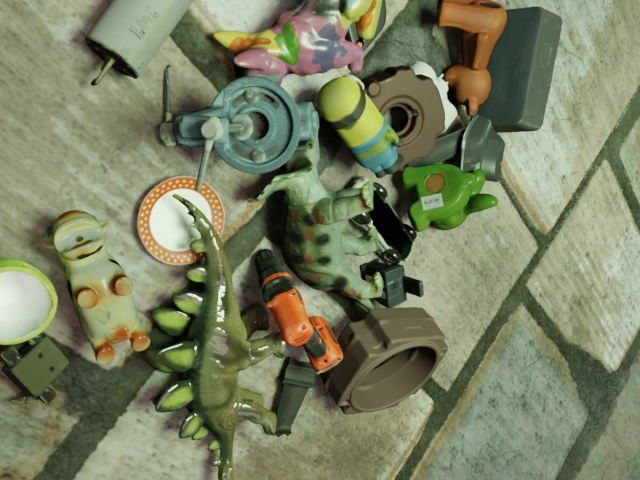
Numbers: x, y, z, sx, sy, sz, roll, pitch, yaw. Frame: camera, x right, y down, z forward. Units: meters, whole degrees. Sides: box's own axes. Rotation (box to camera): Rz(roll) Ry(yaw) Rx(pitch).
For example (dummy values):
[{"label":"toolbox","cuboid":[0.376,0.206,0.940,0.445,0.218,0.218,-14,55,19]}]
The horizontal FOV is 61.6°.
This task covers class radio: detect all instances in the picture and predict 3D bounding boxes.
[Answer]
[{"label":"radio","cuboid":[0.382,-0.328,1.050,0.073,0.131,0.229,2,99,-34]}]

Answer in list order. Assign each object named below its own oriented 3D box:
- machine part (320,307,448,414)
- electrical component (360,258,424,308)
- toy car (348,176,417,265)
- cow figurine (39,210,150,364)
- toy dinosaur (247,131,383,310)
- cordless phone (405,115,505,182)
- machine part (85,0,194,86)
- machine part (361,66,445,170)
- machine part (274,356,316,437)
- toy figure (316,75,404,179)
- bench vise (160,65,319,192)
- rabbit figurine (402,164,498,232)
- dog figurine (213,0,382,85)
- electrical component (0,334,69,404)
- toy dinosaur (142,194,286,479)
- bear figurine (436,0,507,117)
[{"label":"machine part","cuboid":[0.118,0.220,0.971,0.201,0.087,0.201,4,127,-36]},{"label":"electrical component","cuboid":[0.130,0.083,0.976,0.048,0.119,0.074,-19,113,-30]},{"label":"toy car","cuboid":[0.112,-0.030,0.979,0.073,0.056,0.201,-54,126,-20]},{"label":"cow figurine","cuboid":[-0.289,0.048,0.692,0.085,0.127,0.194,-24,128,-27]},{"label":"toy dinosaur","cuboid":[-0.001,-0.001,0.868,0.192,0.131,0.404,-3,123,9]},{"label":"cordless phone","cuboid":[0.253,-0.146,1.042,0.184,0.089,0.146,-21,142,-6]},{"label":"machine part","cuboid":[-0.216,-0.293,0.678,0.079,0.079,0.243,39,78,-34]},{"label":"machine part","cuboid":[0.130,-0.206,0.920,0.179,0.056,0.179,-6,113,-15]},{"label":"machine part","cuboid":[-0.051,0.277,0.946,0.084,0.039,0.139,25,84,-41]},{"label":"toy figure","cuboid":[0.066,-0.173,0.830,0.082,0.089,0.180,-34,118,9]},{"label":"bench vise","cuboid":[-0.121,-0.144,0.675,0.224,0.240,0.128,9,106,6]},{"label":"rabbit figurine","cuboid":[0.242,-0.079,1.012,0.159,0.121,0.170,-22,156,13]},{"label":"dog figurine","cuboid":[-0.035,-0.299,0.765,0.219,0.109,0.191,-16,145,-30]},{"label":"electrical component","cuboid":[-0.378,0.164,0.694,0.102,0.045,0.078,59,39,-31]},{"label":"toy dinosaur","cuboid":[-0.156,0.165,0.808,0.198,0.105,0.470,-4,100,-32]},{"label":"bear figurine","cuboid":[0.267,-0.341,0.997,0.120,0.132,0.195,-65,168,-47]}]
